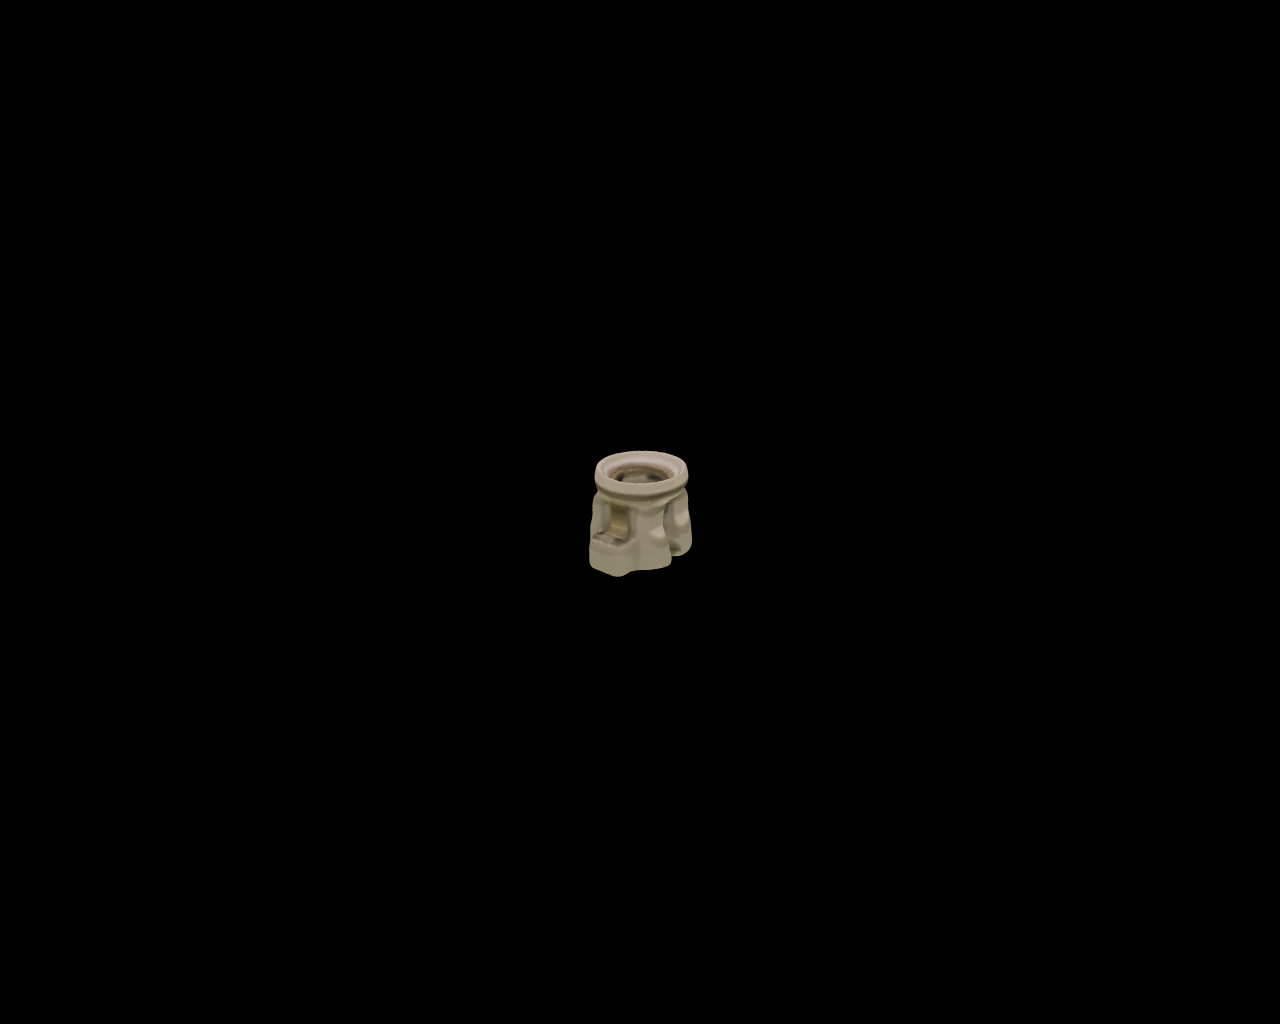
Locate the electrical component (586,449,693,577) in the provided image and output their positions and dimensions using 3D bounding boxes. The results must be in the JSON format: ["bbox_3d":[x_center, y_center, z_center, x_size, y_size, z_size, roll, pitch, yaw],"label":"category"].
[{"bbox_3d":[0.001,-0.003,0.650,0.058,0.056,0.078,17,29,32],"label":"electrical component"}]
